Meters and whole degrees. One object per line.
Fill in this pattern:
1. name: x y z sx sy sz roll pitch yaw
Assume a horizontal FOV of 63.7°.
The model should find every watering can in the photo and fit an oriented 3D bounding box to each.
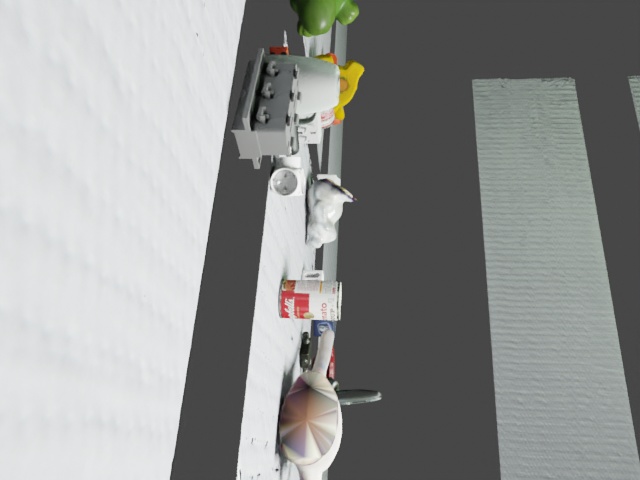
1. watering can: -0.009 0.307 0.976 0.219 0.104 0.355 81 12 -58

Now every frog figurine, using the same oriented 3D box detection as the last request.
1. frog figurine: 0.004 -0.062 1.227 0.159 0.122 0.138 -53 -175 2
